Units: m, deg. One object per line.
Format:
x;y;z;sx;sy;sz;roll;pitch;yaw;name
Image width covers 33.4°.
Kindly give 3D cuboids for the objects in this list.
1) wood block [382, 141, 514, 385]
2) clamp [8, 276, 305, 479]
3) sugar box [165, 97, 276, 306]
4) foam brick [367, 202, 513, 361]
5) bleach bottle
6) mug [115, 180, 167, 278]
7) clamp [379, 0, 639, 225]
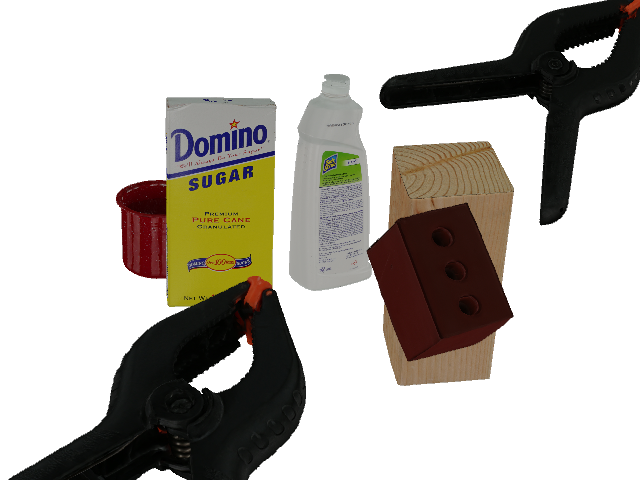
0.110;0.023;0.967;0.090;0.206;0.090;-4;34;-5;wood block
-0.047;0.082;0.414;0.120;0.039;0.171;24;49;18;clamp
-0.086;-0.033;0.915;0.093;0.176;0.048;-1;16;-9;sugar box
0.071;0.026;0.647;0.052;0.078;0.051;-13;-16;-26;foam brick
0.017;-0.069;1.242;0.102;0.251;0.068;-13;30;-32;bleach bottle
-0.183;-0.016;1.178;0.093;0.081;0.117;-13;32;-30;mug
0.171;-0.107;0.772;0.209;0.165;0.036;-32;-29;-18;clamp
